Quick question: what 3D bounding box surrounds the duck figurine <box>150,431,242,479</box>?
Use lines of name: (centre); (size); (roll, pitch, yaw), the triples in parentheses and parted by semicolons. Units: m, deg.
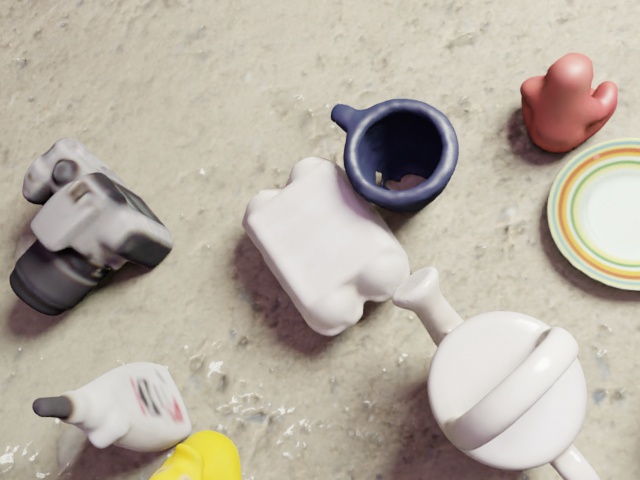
duck figurine: (-0.114, 0.212, 0.468); (0.077, 0.086, 0.105); (16, 80, 17)

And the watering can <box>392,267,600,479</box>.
watering can: (0.116, 0.095, 0.384); (0.172, 0.194, 0.101); (27, 83, 19)

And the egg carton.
egg carton: (0.005, 0.002, 0.503); (0.107, 0.069, 0.150); (-38, 70, 2)

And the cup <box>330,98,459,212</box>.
cup: (0.062, -0.067, 0.493); (0.117, 0.095, 0.092); (37, 87, 20)

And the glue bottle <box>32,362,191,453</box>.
glue bottle: (-0.163, 0.133, 0.454); (0.037, 0.173, 0.078); (-35, 70, 3)

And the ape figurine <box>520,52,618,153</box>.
ape figurine: (0.204, -0.120, 0.474); (0.077, 0.092, 0.076); (29, 84, 19)

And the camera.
camera: (-0.241, -0.008, 0.549); (0.137, 0.101, 0.143); (-46, 70, -1)
